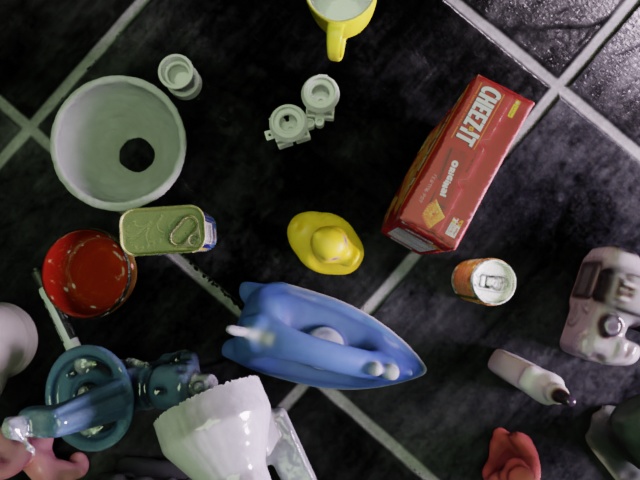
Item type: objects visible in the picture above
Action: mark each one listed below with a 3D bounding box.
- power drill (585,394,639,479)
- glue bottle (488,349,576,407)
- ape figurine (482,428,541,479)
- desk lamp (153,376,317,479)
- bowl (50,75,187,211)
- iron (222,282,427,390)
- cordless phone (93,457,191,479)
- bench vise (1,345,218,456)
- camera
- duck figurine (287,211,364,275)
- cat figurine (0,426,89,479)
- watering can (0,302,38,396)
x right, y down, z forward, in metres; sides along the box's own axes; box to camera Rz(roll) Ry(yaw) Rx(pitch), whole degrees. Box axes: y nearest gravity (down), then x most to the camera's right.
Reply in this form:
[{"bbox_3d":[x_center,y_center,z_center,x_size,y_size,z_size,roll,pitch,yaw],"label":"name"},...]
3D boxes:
[{"bbox_3d":[0.391,0.264,0.631,0.075,0.208,0.229,-39,87,-1],"label":"power drill"},{"bbox_3d":[0.250,0.164,0.655,0.078,0.173,0.037,27,88,2],"label":"glue bottle"},{"bbox_3d":[0.236,0.278,0.691,0.078,0.092,0.076,-35,87,-1],"label":"ape figurine"},{"bbox_3d":[-0.080,0.247,0.636,0.118,0.213,0.203,-27,87,0],"label":"desk lamp"},{"bbox_3d":[-0.244,-0.116,0.725,0.167,0.074,0.167,0,87,1],"label":"bowl"},{"bbox_3d":[0.011,0.129,0.676,0.258,0.141,0.119,15,88,2],"label":"iron"},{"bbox_3d":[-0.211,0.321,0.649,0.147,0.185,0.094,-1,87,1],"label":"cordless phone"},{"bbox_3d":[-0.231,0.165,0.639,0.207,0.219,0.121,-24,87,0],"label":"bench vise"},{"bbox_3d":[0.385,0.091,0.692,0.137,0.101,0.143,18,88,2],"label":"camera"},{"bbox_3d":[0.007,0.003,0.710,0.104,0.086,0.077,31,88,2],"label":"duck figurine"},{"bbox_3d":[-0.359,0.267,0.688,0.128,0.117,0.067,44,89,3],"label":"cat figurine"},{"bbox_3d":[-0.415,0.133,0.657,0.173,0.194,0.101,43,89,3],"label":"watering can"}]
